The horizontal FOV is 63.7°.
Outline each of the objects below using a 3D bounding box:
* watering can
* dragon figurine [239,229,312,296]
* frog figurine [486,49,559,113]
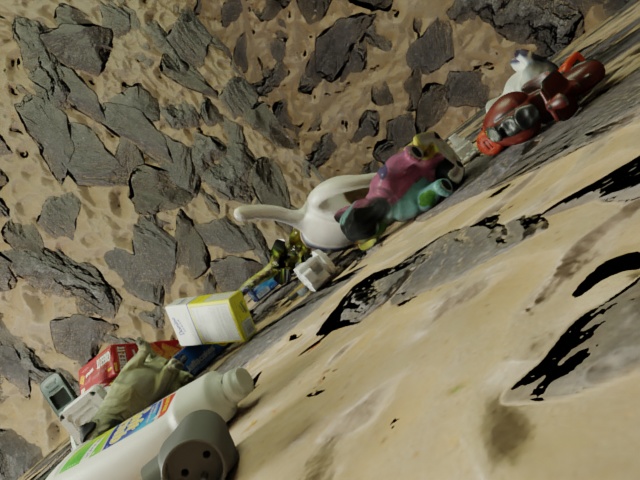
[{"bbox_3d":[0.003,-0.051,1.007,0.349,0.106,0.220,-13,-24,-15],"label":"watering can"},{"bbox_3d":[-0.102,0.047,1.619,0.409,0.122,0.244,-36,3,4],"label":"dragon figurine"},{"bbox_3d":[0.397,-0.276,1.011,0.138,0.122,0.158,-111,36,-80],"label":"frog figurine"}]
